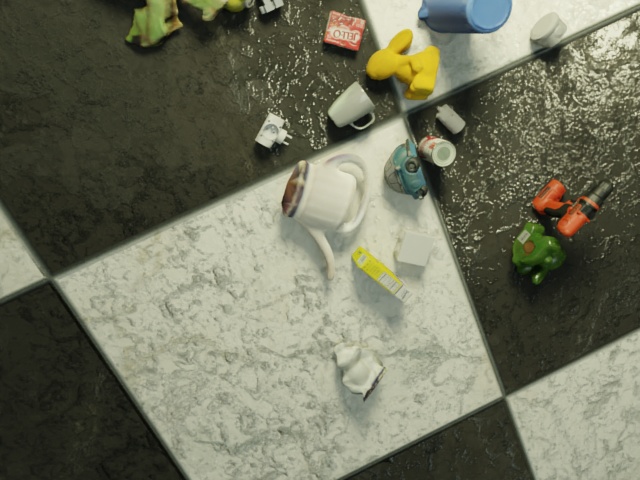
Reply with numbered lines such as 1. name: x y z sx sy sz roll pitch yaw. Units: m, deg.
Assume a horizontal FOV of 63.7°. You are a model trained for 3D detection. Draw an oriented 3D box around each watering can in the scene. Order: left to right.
1. watering can: 0.004 -0.067 1.340 0.224 0.344 0.105 16 13 -15

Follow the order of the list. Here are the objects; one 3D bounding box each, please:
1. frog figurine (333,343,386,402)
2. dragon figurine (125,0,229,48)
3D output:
1. frog figurine: 0.105 0.371 1.509 0.161 0.135 0.123 36 19 17
2. dragon figurine: -0.405 -0.545 1.127 0.410 0.238 0.124 -2 25 0
